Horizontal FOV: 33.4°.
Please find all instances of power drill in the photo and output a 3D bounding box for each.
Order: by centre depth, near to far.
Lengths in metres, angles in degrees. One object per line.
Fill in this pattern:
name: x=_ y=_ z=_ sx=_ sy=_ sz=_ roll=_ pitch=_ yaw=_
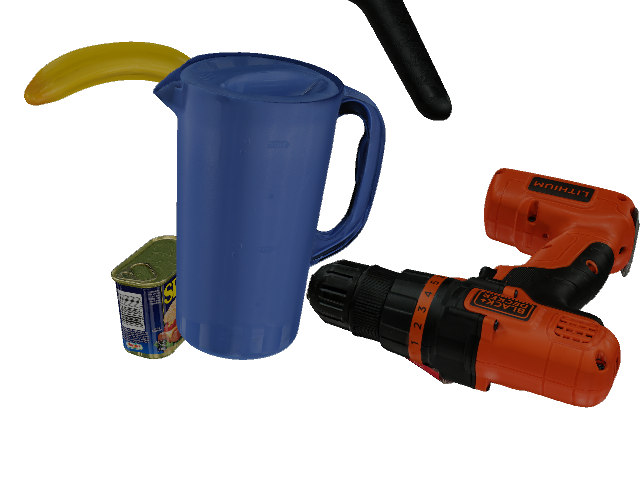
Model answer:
power drill: x=0.107 y=0.020 z=0.659 sx=0.185 sy=0.057 sz=0.187 roll=17 pitch=36 yaw=22

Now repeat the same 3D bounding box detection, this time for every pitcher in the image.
pitcher: x=-0.049 y=-0.027 z=0.891 sx=0.149 sy=0.243 sz=0.144 roll=24 pitch=30 yaw=32

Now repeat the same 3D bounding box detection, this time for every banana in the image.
banana: x=-0.196 y=-0.164 z=1.041 sx=0.197 sy=0.070 sz=0.037 roll=-6 pitch=-39 yaw=-31

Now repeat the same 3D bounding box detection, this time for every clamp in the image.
clamp: x=0.035 y=-0.187 z=0.745 sx=0.209 sy=0.164 sz=0.036 roll=25 pitch=-26 yaw=-14

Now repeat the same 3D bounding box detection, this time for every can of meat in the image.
can of meat: x=-0.154 y=0.055 z=1.035 sx=0.057 sy=0.084 sz=0.102 roll=9 pitch=27 yaw=20

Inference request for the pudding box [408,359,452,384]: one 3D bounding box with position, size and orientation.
pudding box: x=0.127 y=0.080 z=0.893 sx=0.113 sy=0.039 sz=0.090 roll=-7 pitch=17 yaw=-23
